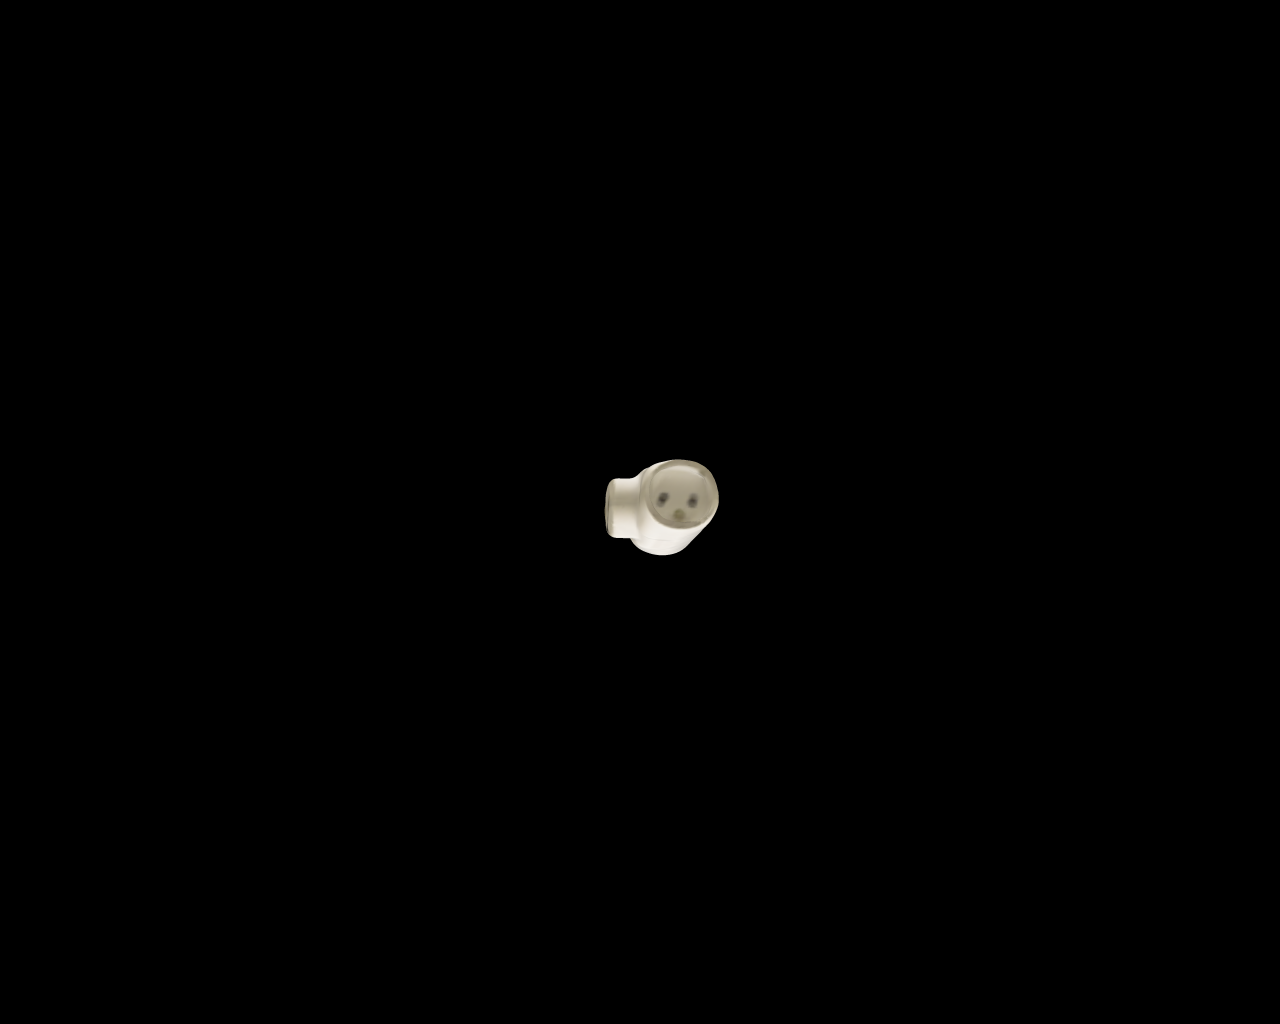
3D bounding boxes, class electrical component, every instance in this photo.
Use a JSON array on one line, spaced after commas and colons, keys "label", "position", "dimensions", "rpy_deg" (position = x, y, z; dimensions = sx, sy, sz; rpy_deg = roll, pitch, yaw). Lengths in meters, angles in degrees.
[{"label": "electrical component", "position": [0.001, -0.003, 0.650], "dimensions": [0.079, 0.043, 0.077], "rpy_deg": [2, -14, -7]}]
